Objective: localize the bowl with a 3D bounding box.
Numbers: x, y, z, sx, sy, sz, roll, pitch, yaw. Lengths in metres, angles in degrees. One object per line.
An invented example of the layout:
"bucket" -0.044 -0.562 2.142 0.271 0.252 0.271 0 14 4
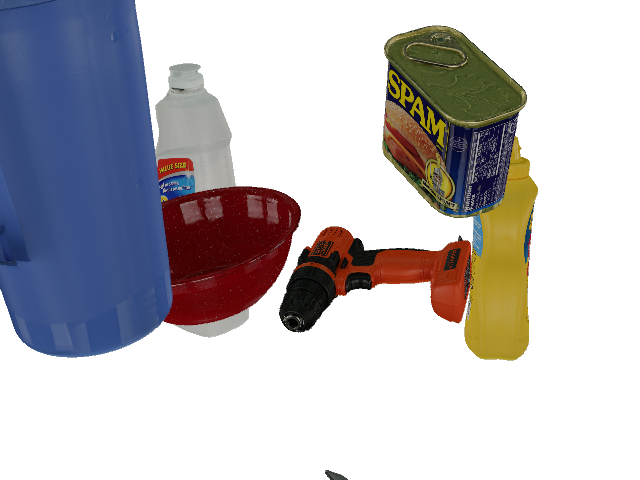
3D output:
"bowl" -0.088 0.017 0.801 0.162 0.055 0.162 -11 25 5

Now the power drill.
"power drill" 0.061 0.044 1.134 0.188 0.057 0.184 4 31 15

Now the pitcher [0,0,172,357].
"pitcher" -0.170 -0.047 0.663 0.149 0.243 0.145 -11 28 -9

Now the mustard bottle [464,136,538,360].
"mustard bottle" 0.160 0.002 0.943 0.058 0.192 0.096 2 17 8

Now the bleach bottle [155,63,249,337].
"bleach bottle" -0.120 -0.040 0.994 0.067 0.251 0.103 -23 31 -39

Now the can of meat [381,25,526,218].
"can of meat" 0.082 -0.075 0.690 0.057 0.084 0.102 -20 48 -20

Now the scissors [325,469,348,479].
"scissors" 0.084 0.162 0.516 0.096 0.016 0.202 -2 23 -24
